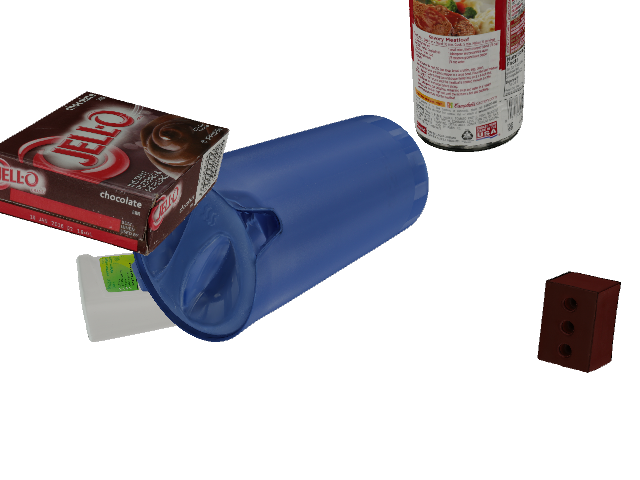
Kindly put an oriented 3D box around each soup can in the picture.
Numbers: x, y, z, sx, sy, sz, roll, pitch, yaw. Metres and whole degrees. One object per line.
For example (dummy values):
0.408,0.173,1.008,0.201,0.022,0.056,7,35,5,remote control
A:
0.088,-0.113,0.637,0.068,0.102,0.068,-5,34,3,soup can

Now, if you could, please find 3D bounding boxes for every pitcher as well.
-0.030,-0.020,0.861,0.149,0.145,0.242,31,36,29,pitcher

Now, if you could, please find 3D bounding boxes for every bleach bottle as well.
-0.133,0.043,1.161,0.250,0.068,0.102,-10,37,-11,bleach bottle

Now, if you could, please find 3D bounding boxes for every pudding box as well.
-0.110,-0.039,0.567,0.090,0.039,0.113,16,24,8,pudding box

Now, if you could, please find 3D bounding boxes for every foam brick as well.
0.234,0.073,0.967,0.053,0.078,0.051,13,18,36,foam brick
